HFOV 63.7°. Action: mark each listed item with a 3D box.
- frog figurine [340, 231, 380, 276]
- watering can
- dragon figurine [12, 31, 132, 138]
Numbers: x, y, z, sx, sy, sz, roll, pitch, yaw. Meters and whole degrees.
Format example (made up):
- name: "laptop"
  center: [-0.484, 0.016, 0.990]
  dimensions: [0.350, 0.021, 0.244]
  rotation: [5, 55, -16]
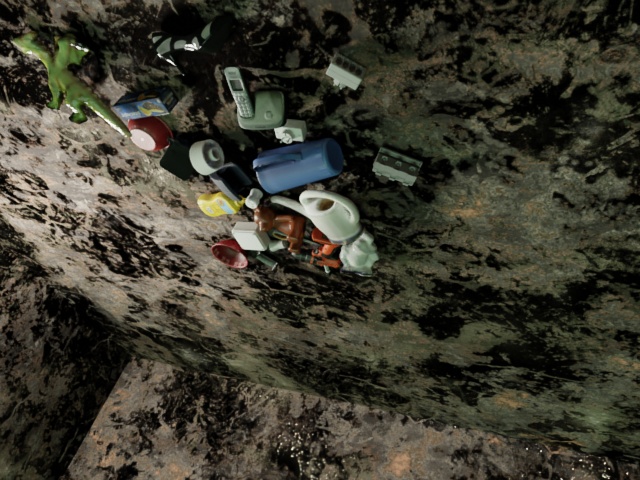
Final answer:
- name: "frog figurine"
  center: [0.140, 0.036, 1.786]
  dimensions: [0.138, 0.157, 0.124]
  rotation: [15, 19, 23]
- name: "watering can"
  center: [0.005, -0.085, 1.679]
  dimensions: [0.347, 0.106, 0.221]
  rotation: [4, -36, 46]
- name: "dragon figurine"
  center: [-0.718, -0.482, 1.514]
  dimensions: [0.411, 0.237, 0.125]
  rotation: [27, 47, 5]
